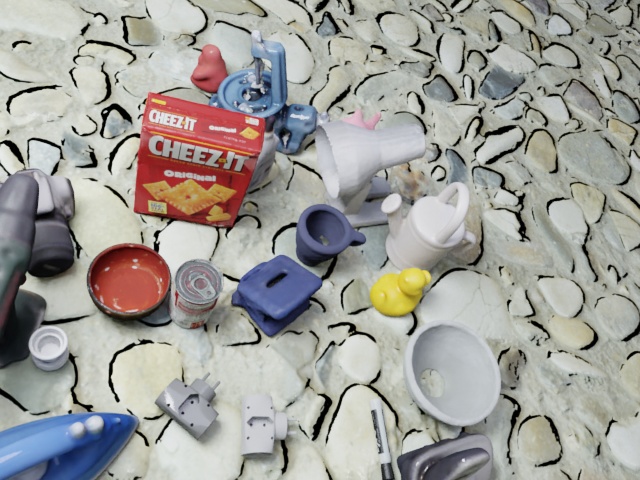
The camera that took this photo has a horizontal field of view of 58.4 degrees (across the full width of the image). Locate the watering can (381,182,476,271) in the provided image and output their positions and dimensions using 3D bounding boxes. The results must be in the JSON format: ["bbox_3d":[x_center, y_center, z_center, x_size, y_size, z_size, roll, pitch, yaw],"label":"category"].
[{"bbox_3d":[0.187,-0.025,0.972,0.173,0.194,0.101,0,62,-22],"label":"watering can"}]

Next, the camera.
[{"bbox_3d":[-0.405,-0.020,0.791,0.143,0.100,0.136,-14,68,-28],"label":"camera"}]

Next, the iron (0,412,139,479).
[{"bbox_3d":[-0.325,0.248,0.643,0.259,0.141,0.118,-23,71,-30],"label":"iron"}]

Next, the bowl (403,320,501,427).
[{"bbox_3d":[0.196,0.216,0.908,0.168,0.074,0.167,10,58,-16],"label":"bowl"}]

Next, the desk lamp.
[{"bbox_3d":[0.074,-0.116,0.968,0.204,0.213,0.118,-8,65,-25],"label":"desk lamp"}]

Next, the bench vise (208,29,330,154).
[{"bbox_3d":[-0.076,-0.261,0.989,0.208,0.219,0.121,2,61,-20],"label":"bench vise"}]

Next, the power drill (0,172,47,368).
[{"bbox_3d":[-0.383,0.061,0.687,0.076,0.208,0.229,13,58,-14],"label":"power drill"}]

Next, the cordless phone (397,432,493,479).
[{"bbox_3d":[0.199,0.313,0.786,0.148,0.185,0.094,-12,66,-27],"label":"cordless phone"}]

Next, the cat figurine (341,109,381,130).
[{"bbox_3d":[0.068,-0.202,1.074,0.128,0.117,0.067,-34,77,-33],"label":"cat figurine"}]

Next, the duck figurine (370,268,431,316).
[{"bbox_3d":[0.140,0.079,0.959,0.105,0.086,0.077,-16,68,-28],"label":"duck figurine"}]

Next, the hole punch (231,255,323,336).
[{"bbox_3d":[-0.067,0.076,0.875,0.101,0.091,0.109,47,56,9],"label":"hole punch"}]

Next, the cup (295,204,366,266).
[{"bbox_3d":[0.009,0.003,0.945,0.118,0.095,0.091,11,58,-15],"label":"cup"}]

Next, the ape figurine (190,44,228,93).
[{"bbox_3d":[-0.202,-0.322,1.052,0.076,0.092,0.078,46,56,8],"label":"ape figurine"}]

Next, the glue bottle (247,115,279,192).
[{"bbox_3d":[-0.098,-0.146,0.942,0.037,0.173,0.078,43,55,7],"label":"glue bottle"}]
